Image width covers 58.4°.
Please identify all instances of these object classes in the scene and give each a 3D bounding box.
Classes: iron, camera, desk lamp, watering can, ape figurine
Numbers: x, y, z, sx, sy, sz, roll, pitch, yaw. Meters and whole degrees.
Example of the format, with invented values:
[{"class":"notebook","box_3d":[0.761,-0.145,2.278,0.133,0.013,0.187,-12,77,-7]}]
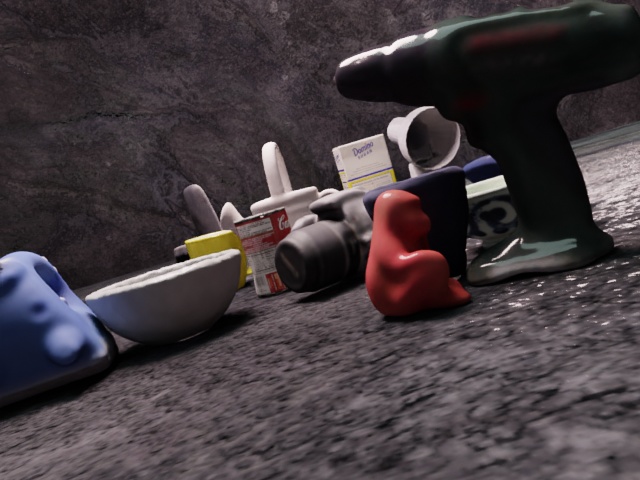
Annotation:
[{"class":"iron","box_3d":[-0.285,0.073,0.587,0.119,0.141,0.258,-18,5,-13]},{"class":"camera","box_3d":[0.006,0.002,0.648,0.137,0.101,0.142,-20,6,-39]},{"class":"desk lamp","box_3d":[0.209,-0.161,1.187,0.118,0.213,0.203,-18,5,-13]},{"class":"watering can","box_3d":[-0.055,-0.042,0.816,0.173,0.194,0.100,-18,5,-14]},{"class":"ape figurine","box_3d":[0.066,0.007,0.429,0.076,0.092,0.078,-15,5,24]}]

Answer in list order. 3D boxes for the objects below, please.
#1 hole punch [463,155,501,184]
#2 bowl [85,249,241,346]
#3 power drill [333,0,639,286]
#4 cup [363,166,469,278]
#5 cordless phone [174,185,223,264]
[{"class":"hole punch","box_3d":[0.240,-0.067,0.697,0.101,0.091,0.108,-19,5,-26]},{"class":"bowl","box_3d":[-0.156,0.067,0.613,0.167,0.075,0.167,-17,4,2]},{"class":"power drill","box_3d":[0.136,-0.077,0.448,0.229,0.208,0.076,-14,5,26]},{"class":"cup","box_3d":[0.088,-0.009,0.518,0.092,0.095,0.117,-18,5,-17]},{"class":"cordless phone","box_3d":[-0.223,-0.007,1.071,0.094,0.185,0.147,-21,6,-43]}]
